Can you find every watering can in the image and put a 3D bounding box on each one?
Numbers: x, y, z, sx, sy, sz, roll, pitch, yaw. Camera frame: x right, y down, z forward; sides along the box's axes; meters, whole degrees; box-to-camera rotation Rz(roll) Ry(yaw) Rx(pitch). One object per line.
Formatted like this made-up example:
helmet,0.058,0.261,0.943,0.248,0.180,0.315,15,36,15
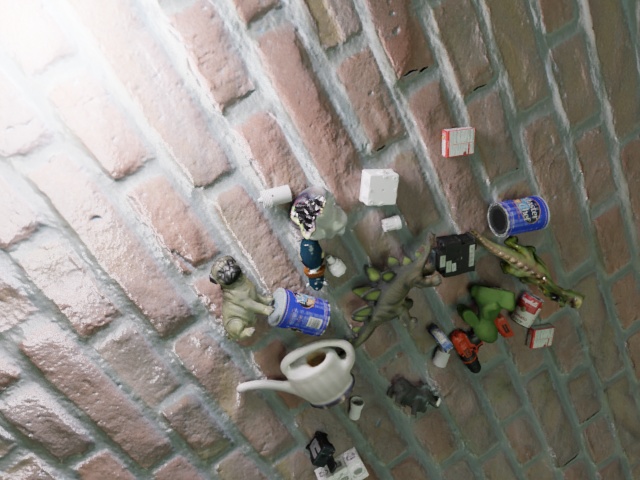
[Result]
watering can,-0.044,0.400,1.476,0.346,0.106,0.220,-29,119,9

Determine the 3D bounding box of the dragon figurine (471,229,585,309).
dragon figurine,0.631,0.102,1.515,0.407,0.247,0.121,22,108,-27

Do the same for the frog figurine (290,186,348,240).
frog figurine,0.004,-0.066,1.320,0.159,0.123,0.137,0,98,-59
